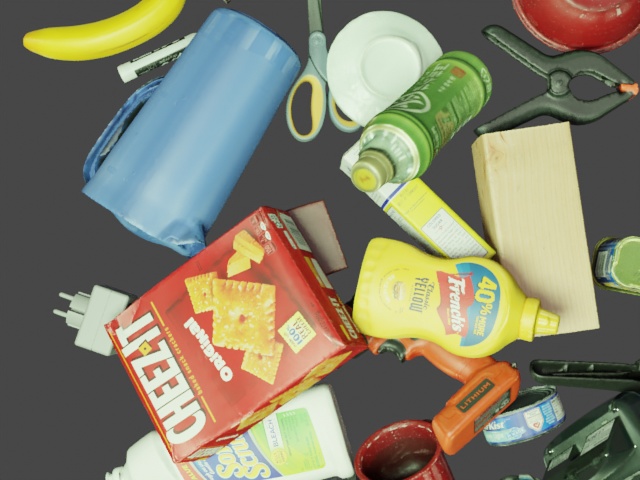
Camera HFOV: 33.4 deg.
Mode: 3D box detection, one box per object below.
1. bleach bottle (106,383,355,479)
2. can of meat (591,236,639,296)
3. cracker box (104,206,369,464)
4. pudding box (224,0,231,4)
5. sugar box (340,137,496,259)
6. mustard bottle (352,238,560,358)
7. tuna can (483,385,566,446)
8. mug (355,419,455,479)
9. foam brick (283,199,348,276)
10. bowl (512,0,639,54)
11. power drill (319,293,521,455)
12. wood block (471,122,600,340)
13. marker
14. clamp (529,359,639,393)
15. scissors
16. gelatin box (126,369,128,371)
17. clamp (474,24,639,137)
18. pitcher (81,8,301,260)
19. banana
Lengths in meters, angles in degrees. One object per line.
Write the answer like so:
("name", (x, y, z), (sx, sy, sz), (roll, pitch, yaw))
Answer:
("bleach bottle", (-0.096, 0.228, 1.107), (0.251, 0.068, 0.102), (-17, 86, 3))
("can of meat", (0.337, 0.029, 1.089), (0.102, 0.084, 0.057), (11, 88, 2))
("cracker box", (-0.086, 0.093, 1.039), (0.214, 0.072, 0.164), (-36, 71, 15))
("pudding box", (-0.098, -0.323, 1.134), (0.090, 0.039, 0.113), (-36, 88, 0))
("sugar box", (0.097, -0.033, 1.093), (0.048, 0.093, 0.176), (-43, 88, -3))
("mustard bottle", (0.132, 0.061, 1.019), (0.192, 0.058, 0.096), (11, 85, 16))
("tuna can", (0.205, 0.179, 1.088), (0.086, 0.086, 0.034), (-20, 90, 1))
("mug", (0.097, 0.236, 1.087), (0.093, 0.117, 0.081), (-5, 123, 34))
("foam brick", (-0.007, 0.001, 1.115), (0.051, 0.053, 0.078), (-20, 89, 1))
("bowl", (0.282, -0.278, 1.115), (0.162, 0.055, 0.162), (0, 89, 1))
("power drill", (0.090, 0.121, 1.063), (0.184, 0.057, 0.188), (-39, 62, -12))
("wood block", (0.217, -0.007, 1.091), (0.091, 0.090, 0.206), (-8, 88, 1))
("marker", (-0.158, -0.202, 1.142), (0.121, 0.020, 0.020), (-24, 88, 1))
("clamp", (0.323, 0.137, 1.069), (0.165, 0.036, 0.209), (-32, 124, 25))
("scissors", (0.015, -0.201, 1.139), (0.096, 0.016, 0.202), (12, 89, 0))
("gelatin box", (-0.147, 0.139, 1.126), (0.089, 0.030, 0.073), (-36, 88, 1))
("clamp", (0.244, -0.172, 1.121), (0.171, 0.039, 0.120), (-4, 94, 3))
("pitcher", (-0.133, -0.114, 1.093), (0.149, 0.145, 0.243), (33, 86, -10))
("banana", (-0.217, -0.233, 1.138), (0.198, 0.037, 0.070), (-28, 70, -1))
